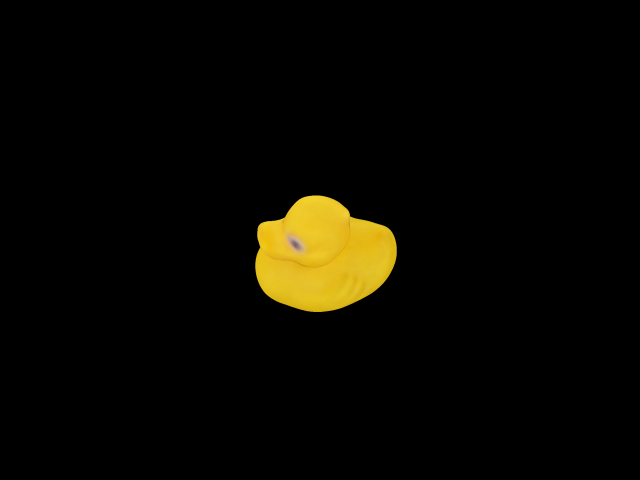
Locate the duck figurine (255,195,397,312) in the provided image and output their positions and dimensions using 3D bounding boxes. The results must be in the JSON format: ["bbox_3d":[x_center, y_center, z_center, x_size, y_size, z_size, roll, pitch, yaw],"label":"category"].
[{"bbox_3d":[0.004,0.001,0.400,0.104,0.086,0.077,-6,63,-3],"label":"duck figurine"}]
